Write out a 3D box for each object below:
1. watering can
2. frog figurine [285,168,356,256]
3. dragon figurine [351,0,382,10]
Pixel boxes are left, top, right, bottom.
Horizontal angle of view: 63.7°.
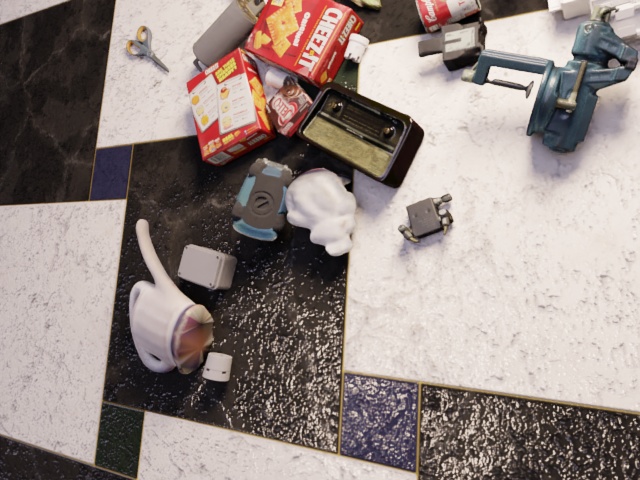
[{"bbox_3d":[-0.334,0.143,1.110,0.225,0.105,0.343,17,110,30],"label":"watering can"},{"bbox_3d":[0.003,-0.049,0.978,0.137,0.120,0.162,-9,64,9],"label":"frog figurine"},{"bbox_3d":[0.141,-0.580,1.027,0.413,0.123,0.238,38,119,15],"label":"dragon figurine"}]
